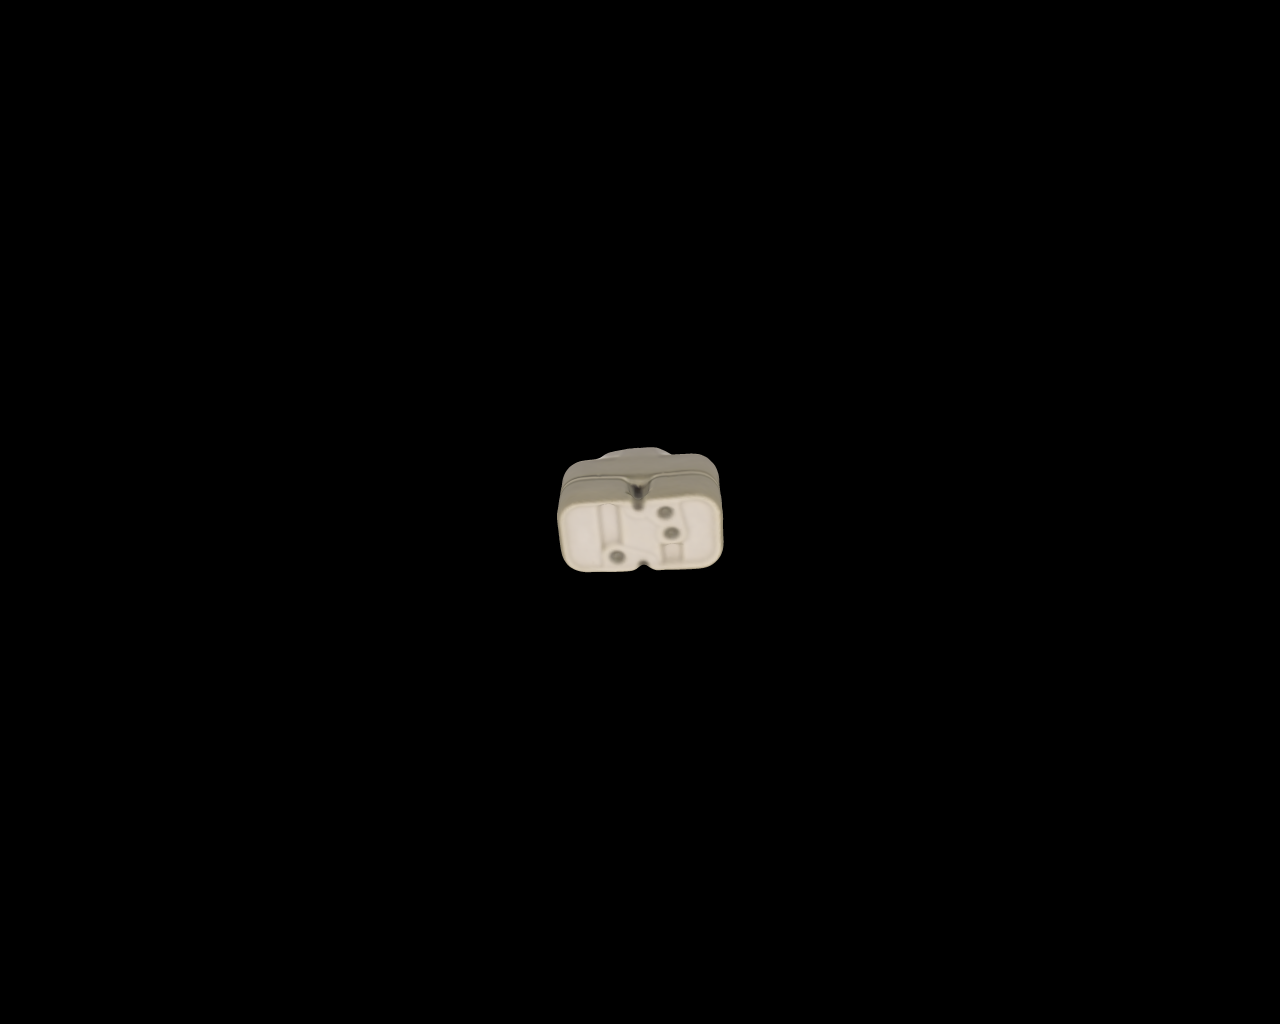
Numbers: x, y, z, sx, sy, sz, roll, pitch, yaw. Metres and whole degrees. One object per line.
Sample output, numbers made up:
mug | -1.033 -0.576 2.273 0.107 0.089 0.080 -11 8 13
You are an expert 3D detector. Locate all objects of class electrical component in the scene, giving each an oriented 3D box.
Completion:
electrical component | 0.001 -0.003 0.650 0.095 0.053 0.059 -3 35 2
